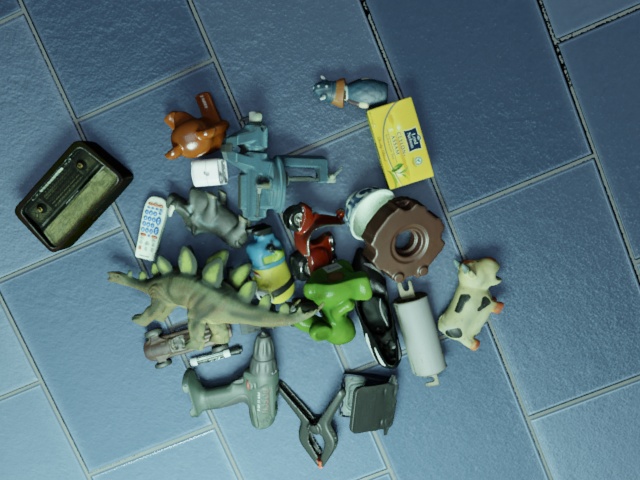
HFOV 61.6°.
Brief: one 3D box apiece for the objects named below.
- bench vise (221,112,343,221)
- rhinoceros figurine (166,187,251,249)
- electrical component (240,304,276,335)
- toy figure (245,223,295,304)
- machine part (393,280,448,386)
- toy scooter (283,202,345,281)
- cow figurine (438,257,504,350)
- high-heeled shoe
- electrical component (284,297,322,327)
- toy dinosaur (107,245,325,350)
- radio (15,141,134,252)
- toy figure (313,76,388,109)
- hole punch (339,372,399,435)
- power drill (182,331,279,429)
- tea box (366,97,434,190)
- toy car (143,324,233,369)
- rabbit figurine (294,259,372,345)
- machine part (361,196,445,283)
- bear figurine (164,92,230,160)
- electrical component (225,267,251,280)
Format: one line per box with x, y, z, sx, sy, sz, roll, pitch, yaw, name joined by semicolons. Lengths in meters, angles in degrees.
-0.082;-0.152;1.112;0.241;0.129;0.223;-1;88;-18;bench vise
-0.236;-0.052;1.152;0.190;0.073;0.112;29;108;-4;rhinoceros figurine
-0.155;0.173;1.171;0.119;0.075;0.047;-12;96;-1;electrical component
-0.105;0.053;1.135;0.089;0.082;0.180;-9;110;-4;toy figure
0.217;0.202;1.161;0.079;0.079;0.243;-16;95;4;machine part
-0.002;-0.003;1.138;0.135;0.075;0.183;-20;120;-22;toy scooter
0.320;0.123;1.147;0.127;0.085;0.194;27;98;-8;cow figurine
0.113;0.144;1.123;0.086;0.145;0.248;-18;98;3;high-heeled shoe
-0.036;0.155;1.162;0.102;0.045;0.078;9;108;-33;electrical component
-0.225;0.118;1.089;0.472;0.105;0.198;16;101;12;toy dinosaur
-0.527;-0.097;1.150;0.229;0.073;0.131;-45;94;6;radio
0.063;-0.303;1.113;0.155;0.064;0.057;4;135;6;toy figure
0.104;0.354;1.189;0.116;0.092;0.142;3;95;-24;hole punch
-0.190;0.309;1.179;0.207;0.086;0.231;-8;110;-1;power drill
0.164;-0.199;1.117;0.098;0.068;0.169;-19;95;5;tea box
-0.296;0.223;1.193;0.202;0.053;0.089;-15;90;5;toy car
0.031;0.150;1.103;0.159;0.121;0.170;-23;118;-30;rabbit figurine
0.176;0.000;1.118;0.179;0.056;0.179;-7;112;-17;machine part
-0.256;-0.222;1.065;0.120;0.196;0.132;-31;94;8;bear figurine
-0.178;0.104;1.190;0.063;0.021;0.094;-5;97;2;electrical component
